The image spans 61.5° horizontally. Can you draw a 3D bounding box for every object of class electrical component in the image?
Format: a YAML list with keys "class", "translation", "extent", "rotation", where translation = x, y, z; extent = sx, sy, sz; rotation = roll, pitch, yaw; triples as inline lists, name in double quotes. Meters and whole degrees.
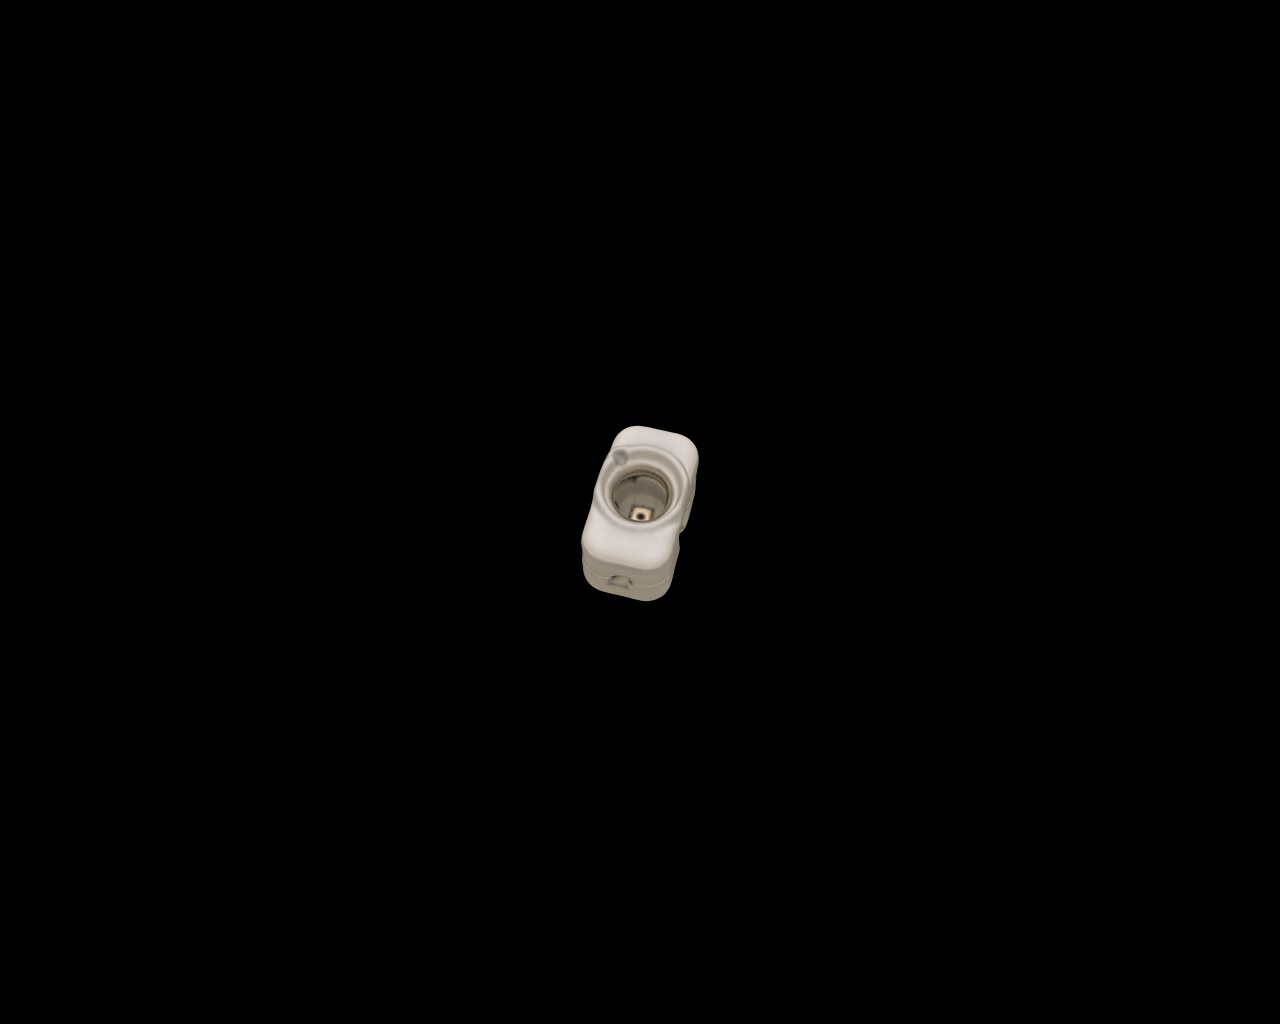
- class: "electrical component"
  translation: [0.001, -0.003, 0.650]
  extent: [0.054, 0.095, 0.059]
  rotation: [13, -28, 7]
